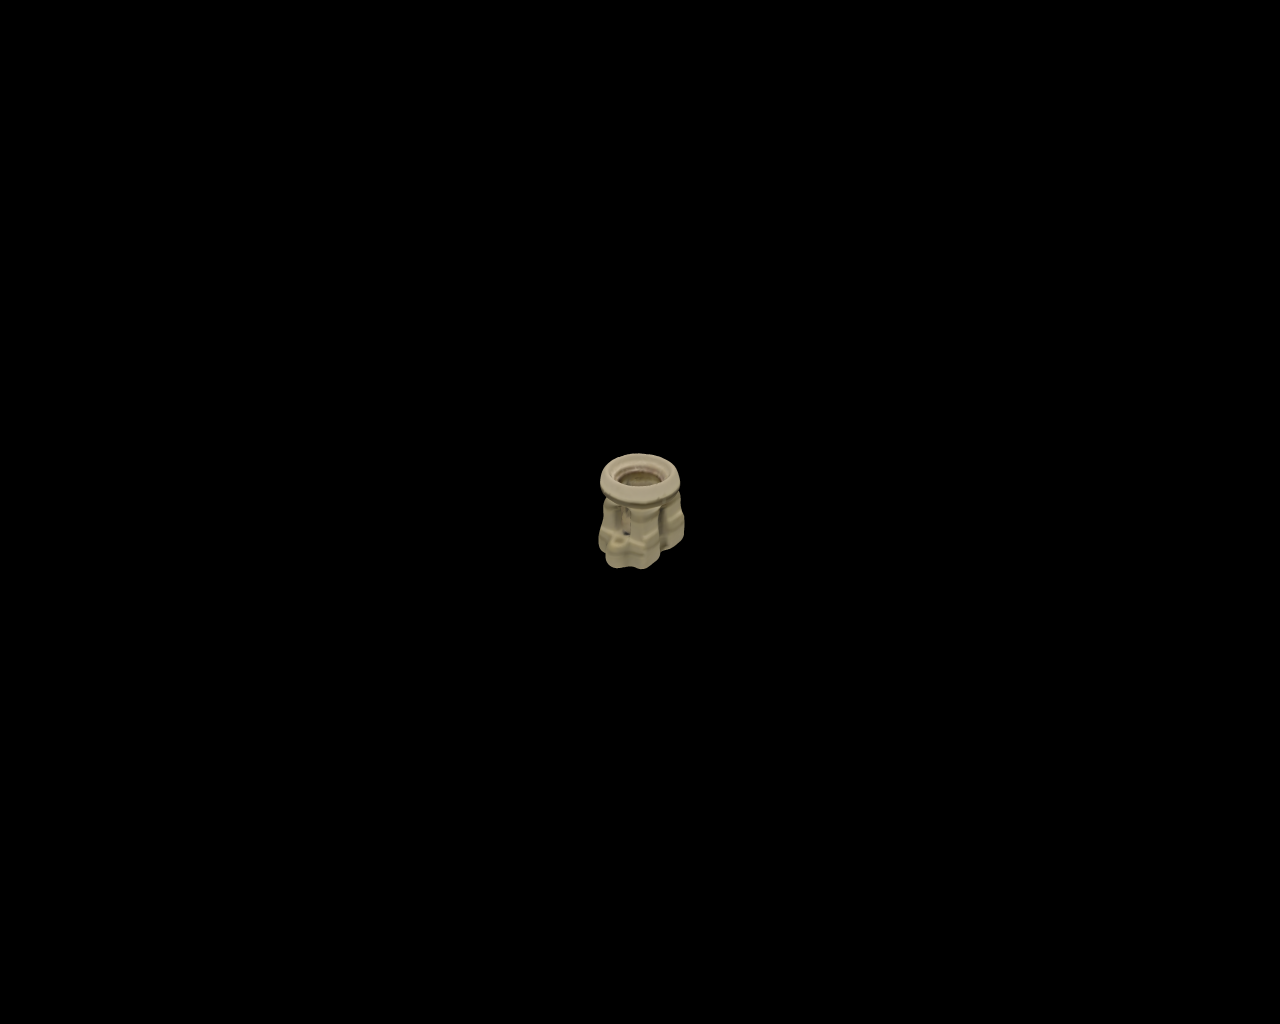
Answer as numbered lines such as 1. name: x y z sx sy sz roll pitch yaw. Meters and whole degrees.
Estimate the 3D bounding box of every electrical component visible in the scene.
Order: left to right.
1. electrical component: 0.001 -0.003 0.650 0.048 0.055 0.066 22 40 30
